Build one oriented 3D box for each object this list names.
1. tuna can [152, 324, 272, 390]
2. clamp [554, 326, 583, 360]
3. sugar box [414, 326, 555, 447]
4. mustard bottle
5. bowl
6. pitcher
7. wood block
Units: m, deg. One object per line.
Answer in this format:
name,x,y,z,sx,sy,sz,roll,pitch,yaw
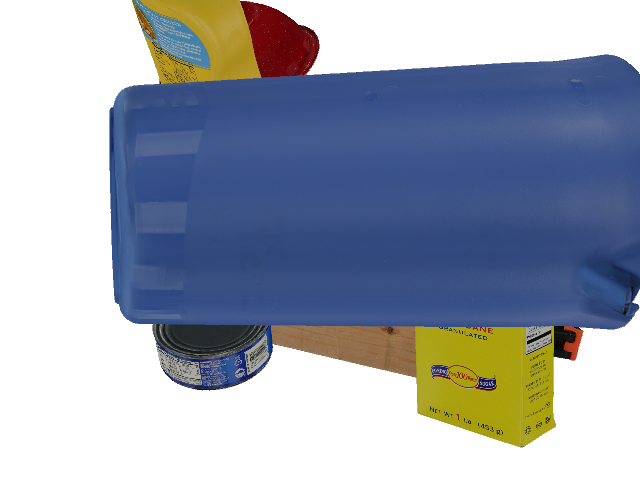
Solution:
tuna can,-0.078,0.071,0.782,0.086,0.034,0.086,-4,33,2
clamp,0.164,0.062,0.994,0.172,0.039,0.120,21,32,21
sugar box,0.107,0.040,0.710,0.094,0.176,0.048,10,22,44
mustard bottle,-0.086,-0.143,0.732,0.058,0.191,0.096,-40,52,-20
bowl,-0.085,-0.164,0.951,0.162,0.055,0.162,-21,35,15
pitcher,0.024,-0.026,0.509,0.242,0.145,0.149,-2,-7,-10
wood block,0.037,0.075,1.167,0.206,0.091,0.090,12,22,16
